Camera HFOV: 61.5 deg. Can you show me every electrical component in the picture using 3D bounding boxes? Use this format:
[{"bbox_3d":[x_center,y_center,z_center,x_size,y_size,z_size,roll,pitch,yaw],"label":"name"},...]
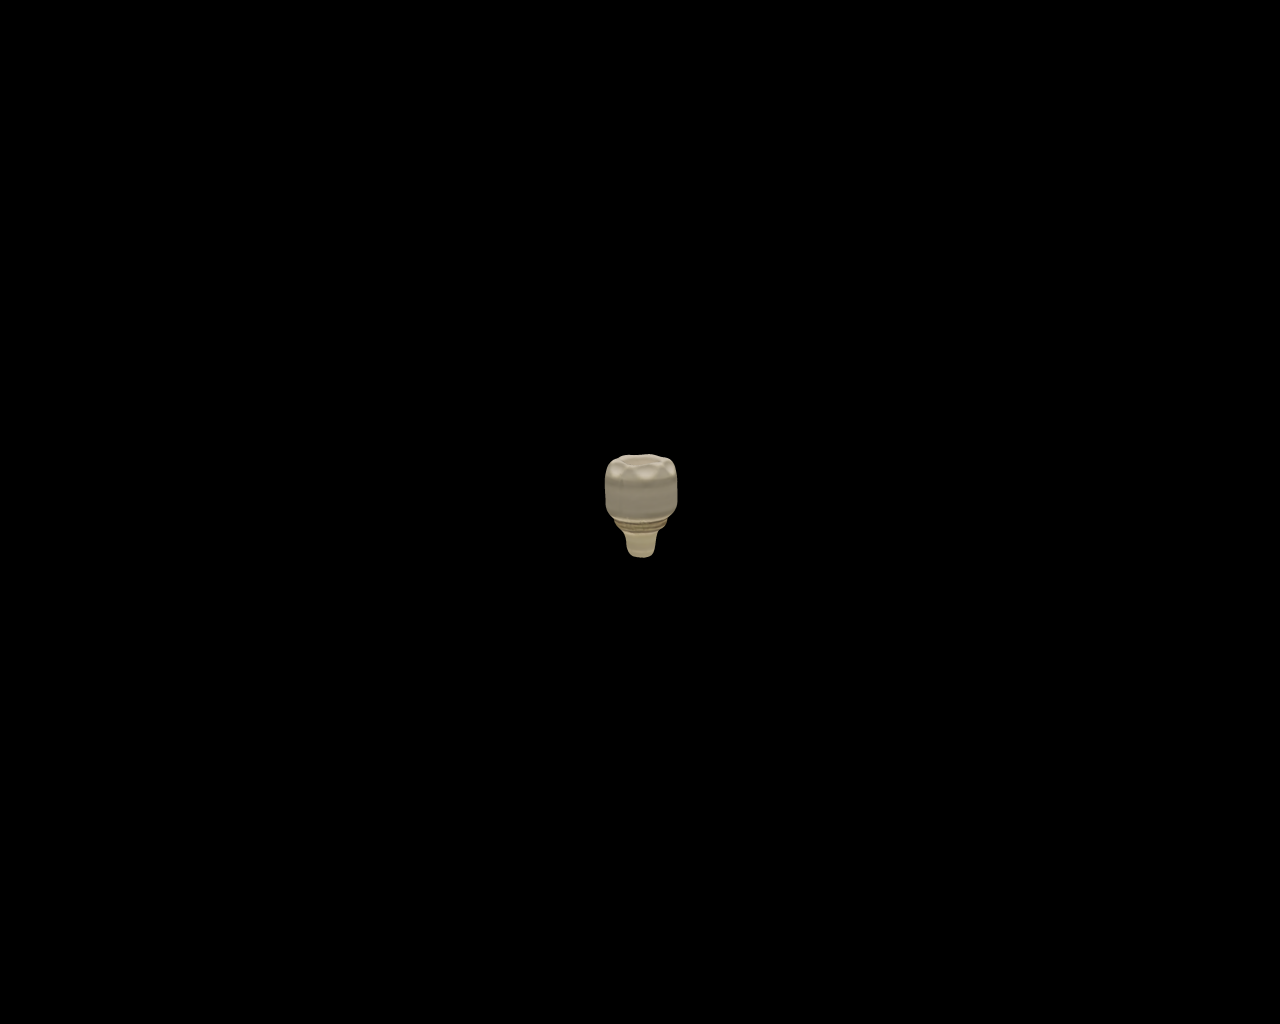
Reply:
[{"bbox_3d":[0.001,-0.003,0.650,0.043,0.062,0.043,0,14,0],"label":"electrical component"}]
